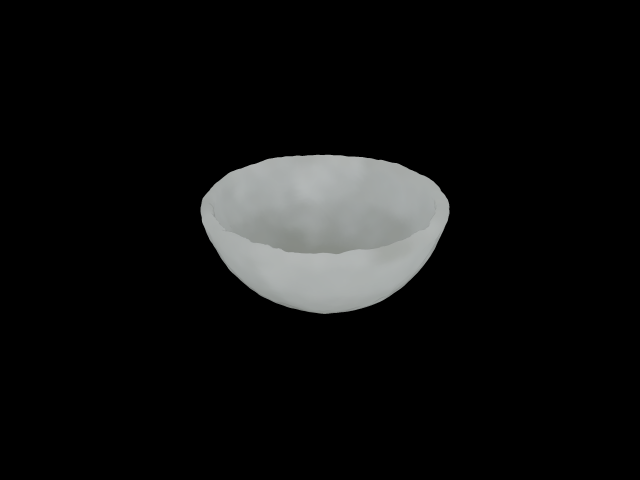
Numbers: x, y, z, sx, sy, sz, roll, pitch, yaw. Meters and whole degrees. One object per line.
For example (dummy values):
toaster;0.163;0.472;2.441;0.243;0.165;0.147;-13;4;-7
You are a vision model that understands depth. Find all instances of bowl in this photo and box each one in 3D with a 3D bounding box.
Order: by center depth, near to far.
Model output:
bowl;0.004;0.001;0.400;0.167;0.075;0.167;0;29;0
